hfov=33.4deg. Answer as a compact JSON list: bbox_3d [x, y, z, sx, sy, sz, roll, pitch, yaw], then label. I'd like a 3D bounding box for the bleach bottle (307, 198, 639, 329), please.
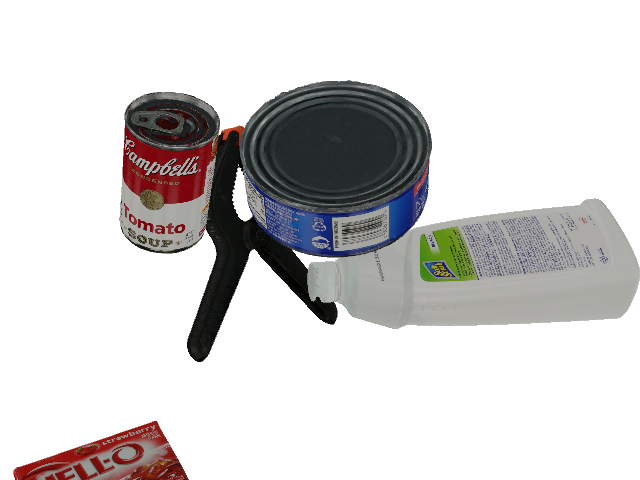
[{"bbox_3d":[0.113,0.021,0.833,0.250,0.068,0.102,-2,42,-12],"label":"bleach bottle"}]

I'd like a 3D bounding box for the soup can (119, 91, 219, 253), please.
[{"bbox_3d":[-0.114,-0.049,0.790,0.068,0.102,0.068,7,41,-6],"label":"soup can"}]

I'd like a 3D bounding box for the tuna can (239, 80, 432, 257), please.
[{"bbox_3d":[0.007,-0.033,0.486,0.086,0.086,0.034,0,-43,3],"label":"tuna can"}]

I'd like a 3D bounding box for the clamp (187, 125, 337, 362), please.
[{"bbox_3d":[-0.057,-0.001,0.994,0.164,0.210,0.036,-4,0,-38],"label":"clamp"}]

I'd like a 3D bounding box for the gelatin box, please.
[{"bbox_3d":[-0.122,0.144,0.604,0.089,0.030,0.073,-16,28,-20],"label":"gelatin box"}]
